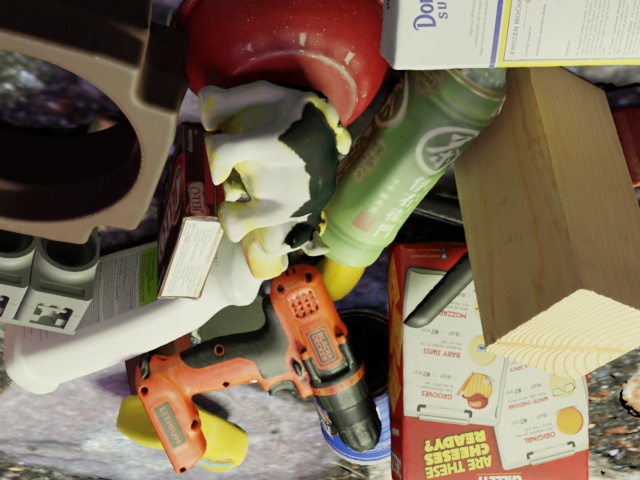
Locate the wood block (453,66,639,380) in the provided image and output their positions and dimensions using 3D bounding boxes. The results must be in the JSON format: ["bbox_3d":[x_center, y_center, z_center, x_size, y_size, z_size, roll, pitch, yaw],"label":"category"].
[{"bbox_3d":[0.160,-0.020,0.748,0.090,0.206,0.090,20,138,-31],"label":"wood block"}]

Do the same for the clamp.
[{"bbox_3d":[0.130,0.005,0.870,0.171,0.120,0.039,-6,-177,0],"label":"clamp"}]

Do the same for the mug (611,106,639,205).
[{"bbox_3d":[0.240,-0.041,0.832,0.093,0.081,0.117,-3,144,-1],"label":"mug"}]

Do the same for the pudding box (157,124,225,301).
[{"bbox_3d":[-0.100,-0.019,0.823,0.039,0.090,0.114,5,144,-14],"label":"pudding box"}]

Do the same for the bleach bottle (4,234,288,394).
[{"bbox_3d":[-0.146,0.052,0.906,0.251,0.102,0.068,-17,148,17],"label":"bleach bottle"}]

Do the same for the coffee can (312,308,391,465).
[{"bbox_3d":[0.042,0.147,1.056,0.103,0.103,0.140,-7,144,4],"label":"coffee can"}]

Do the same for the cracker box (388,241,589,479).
[{"bbox_3d":[0.144,0.107,0.927,0.164,0.214,0.072,-1,-179,-6],"label":"cracker box"}]

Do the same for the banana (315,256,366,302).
[{"bbox_3d":[0.011,0.005,0.912,0.069,0.037,0.198,5,143,-12],"label":"banana"}]

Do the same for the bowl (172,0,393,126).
[{"bbox_3d":[-0.022,-0.115,0.729,0.162,0.055,0.162,-3,144,-2],"label":"bowl"}]

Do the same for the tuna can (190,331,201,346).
[{"bbox_3d":[-0.140,0.115,1.053,0.086,0.034,0.086,-2,144,-2],"label":"tuna can"}]

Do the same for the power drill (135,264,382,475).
[{"bbox_3d":[-0.053,0.133,0.932,0.187,0.057,0.184,-23,106,-2],"label":"power drill"}]

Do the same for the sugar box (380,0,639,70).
[{"bbox_3d":[0.128,-0.155,0.657,0.176,0.048,0.093,-1,116,-9],"label":"sugar box"}]

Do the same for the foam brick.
[{"bbox_3d":[-0.149,0.098,0.981,0.053,0.078,0.051,-11,-177,10],"label":"foam brick"}]

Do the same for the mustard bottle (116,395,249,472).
[{"bbox_3d":[-0.131,0.212,1.152,0.096,0.058,0.191,2,159,24],"label":"mustard bottle"}]
